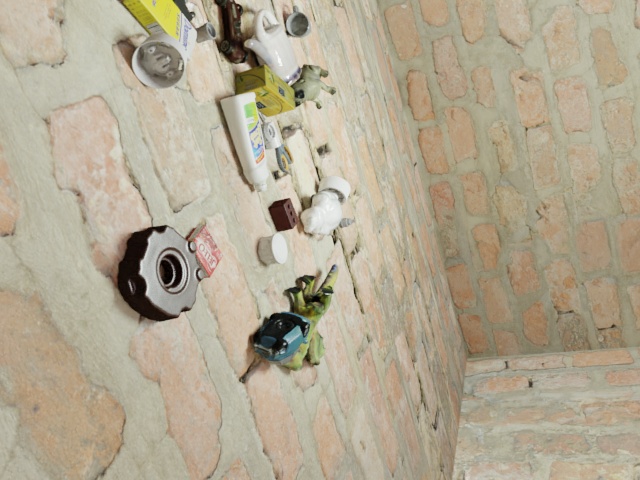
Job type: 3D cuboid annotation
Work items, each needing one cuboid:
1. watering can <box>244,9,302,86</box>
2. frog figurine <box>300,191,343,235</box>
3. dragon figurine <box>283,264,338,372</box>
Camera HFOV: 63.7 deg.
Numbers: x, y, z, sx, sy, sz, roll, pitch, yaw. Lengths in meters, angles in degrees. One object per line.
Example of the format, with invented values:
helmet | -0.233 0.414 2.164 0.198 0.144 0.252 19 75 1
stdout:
watering can | -0.141 -0.531 1.475 0.356 0.103 0.220 -82 152 -53
frog figurine | 0.005 -0.081 1.608 0.161 0.123 0.136 -49 145 -75
dragon figurine | -0.015 0.237 1.482 0.415 0.122 0.240 -33 127 -63
